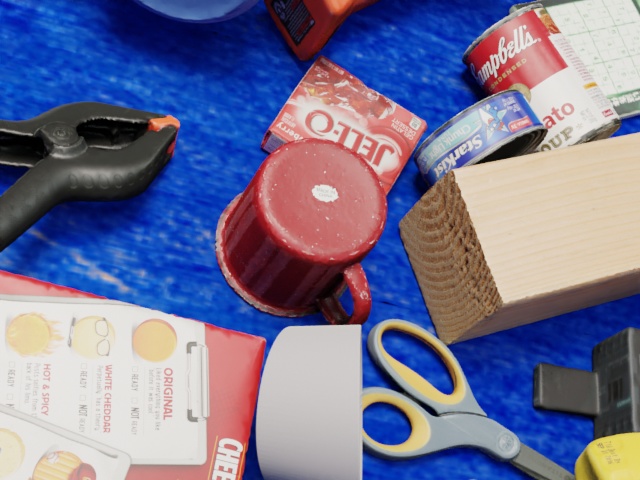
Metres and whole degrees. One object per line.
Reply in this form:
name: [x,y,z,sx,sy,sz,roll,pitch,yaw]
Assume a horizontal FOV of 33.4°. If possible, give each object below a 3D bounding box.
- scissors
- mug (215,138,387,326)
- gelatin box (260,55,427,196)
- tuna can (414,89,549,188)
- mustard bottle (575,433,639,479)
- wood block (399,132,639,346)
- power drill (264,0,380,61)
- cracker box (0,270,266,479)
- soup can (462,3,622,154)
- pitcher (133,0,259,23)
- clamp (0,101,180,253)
scissors: [0.095,0.134,0.656,0.202,0.016,0.096,45,64,5]
mug: [-0.004,0.001,0.643,0.093,0.082,0.117,-21,75,-25]
gelatin box: [0.017,-0.069,0.709,0.089,0.030,0.073,33,62,-2]
tuna can: [0.105,-0.062,0.704,0.086,0.086,0.034,-25,77,-26]
mustard bottle: [0.255,0.151,0.629,0.191,0.058,0.096,-8,56,-11]
wood block: [0.170,-0.006,0.700,0.205,0.090,0.091,-12,73,-23]
power drill: [0.063,-0.197,0.703,0.187,0.185,0.057,-30,88,-19]
cracker box: [-0.150,0.109,0.554,0.213,0.072,0.164,16,65,-13]
soup can: [0.155,-0.104,0.749,0.068,0.069,0.102,-26,78,-26]
pitcher: [-0.075,-0.263,0.687,0.149,0.145,0.242,-7,53,24]
clamp: [-0.163,-0.052,0.623,0.120,0.039,0.171,45,40,19]
